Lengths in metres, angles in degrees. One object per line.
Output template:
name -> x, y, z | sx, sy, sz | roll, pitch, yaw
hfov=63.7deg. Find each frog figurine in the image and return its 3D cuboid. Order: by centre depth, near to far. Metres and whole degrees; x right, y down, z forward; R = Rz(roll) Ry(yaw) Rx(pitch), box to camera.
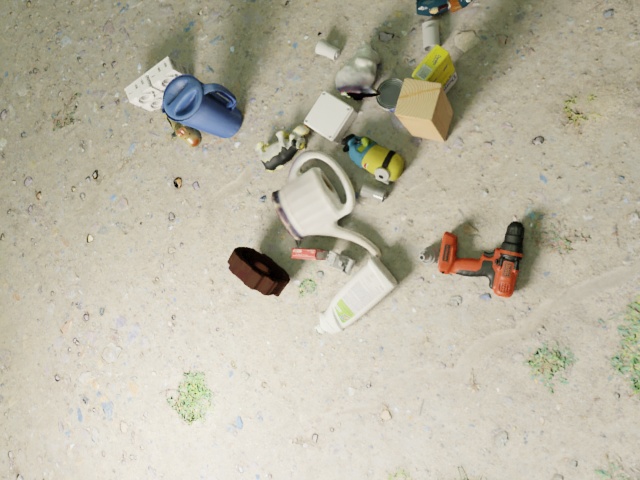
frog figurine -> 0.105, -0.466, 1.389 | 0.123, 0.137, 0.160 | 3, 89, -14

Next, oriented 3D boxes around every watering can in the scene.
watering can -> 0.004, -0.071, 1.401 | 0.222, 0.104, 0.349 | -29, 84, 18
